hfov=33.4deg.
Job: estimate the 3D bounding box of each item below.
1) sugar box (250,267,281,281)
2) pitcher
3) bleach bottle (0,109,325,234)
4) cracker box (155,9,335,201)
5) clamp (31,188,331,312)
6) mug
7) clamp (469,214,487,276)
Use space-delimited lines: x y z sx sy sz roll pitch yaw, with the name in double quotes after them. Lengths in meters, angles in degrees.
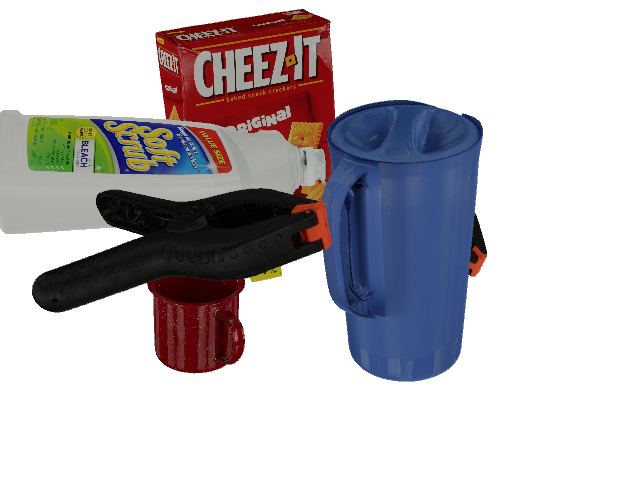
-0.082 -0.048 1.317 0.048 0.176 0.093 -12 26 -15 "sugar box"
0.069 0.008 0.961 0.149 0.243 0.145 -6 30 -5 "pitcher"
-0.123 -0.058 0.837 0.250 0.068 0.102 -3 45 -7 "bleach bottle"
-0.068 -0.111 1.073 0.164 0.214 0.072 -15 27 -24 "cracker box"
-0.082 0.003 0.627 0.172 0.039 0.120 -3 36 23 "clamp"
-0.112 0.079 1.026 0.093 0.081 0.117 -21 35 -39 "mug"
0.095 -0.039 1.154 0.164 0.210 0.036 -16 -37 -29 "clamp"
